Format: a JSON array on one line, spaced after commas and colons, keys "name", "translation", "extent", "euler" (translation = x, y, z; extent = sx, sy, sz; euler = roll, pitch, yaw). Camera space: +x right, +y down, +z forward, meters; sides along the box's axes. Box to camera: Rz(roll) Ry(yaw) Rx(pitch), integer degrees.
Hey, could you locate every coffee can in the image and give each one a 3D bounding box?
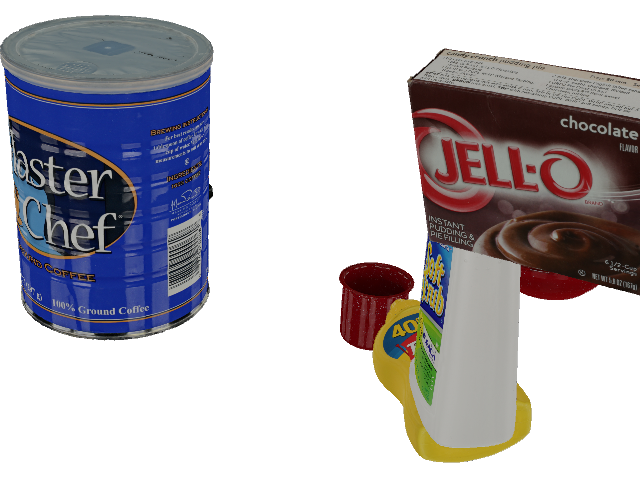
[{"name": "coffee can", "translation": [-0.108, -0.034, 0.554], "extent": [0.103, 0.140, 0.103], "euler": [3, 28, -2]}]

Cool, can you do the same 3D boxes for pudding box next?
[{"name": "pudding box", "translation": [0.098, -0.032, 0.475], "extent": [0.114, 0.090, 0.039], "euler": [14, 44, 31]}]

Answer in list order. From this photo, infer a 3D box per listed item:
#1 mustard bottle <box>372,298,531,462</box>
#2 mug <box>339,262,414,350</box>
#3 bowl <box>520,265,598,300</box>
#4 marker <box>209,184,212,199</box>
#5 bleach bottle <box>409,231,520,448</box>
[{"name": "mustard bottle", "translation": [0.097, 0.105, 0.898], "extent": [0.096, 0.058, 0.192], "euler": [-12, 30, -10]}, {"name": "mug", "translation": [0.076, 0.088, 1.325], "extent": [0.117, 0.081, 0.093], "euler": [22, 31, 33]}, {"name": "bowl", "translation": [0.253, 0.020, 1.175], "extent": [0.162, 0.055, 0.162], "euler": [-1, 27, 0]}, {"name": "marker", "translation": [-0.134, -0.020, 0.928], "extent": [0.020, 0.020, 0.120], "euler": [0, 28, 38]}, {"name": "bleach bottle", "translation": [0.099, 0.010, 0.697], "extent": [0.068, 0.251, 0.102], "euler": [-4, 30, -5]}]
